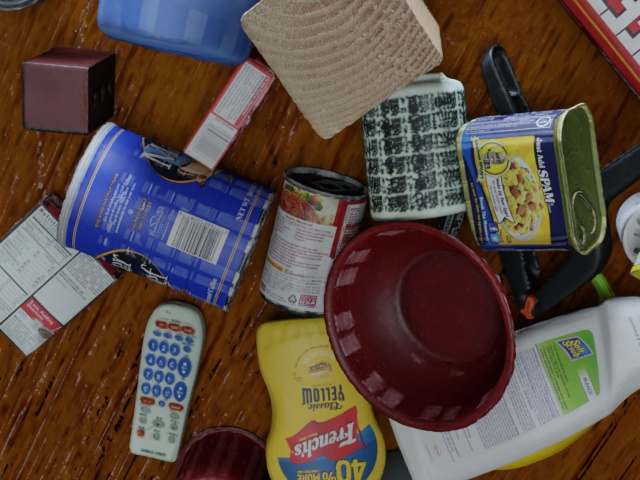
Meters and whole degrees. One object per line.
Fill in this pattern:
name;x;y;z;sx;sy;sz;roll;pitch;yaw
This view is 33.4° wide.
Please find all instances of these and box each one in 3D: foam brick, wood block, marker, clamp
foam brick;-0.191;-0.114;0.815;0.051;0.078;0.053;5;109;3
wood block;0.021;-0.146;0.717;0.090;0.206;0.091;-33;101;14
marker;0.104;-0.016;0.846;0.020;0.020;0.121;17;108;0
clamp;0.189;-0.031;0.797;0.165;0.036;0.210;18;121;31

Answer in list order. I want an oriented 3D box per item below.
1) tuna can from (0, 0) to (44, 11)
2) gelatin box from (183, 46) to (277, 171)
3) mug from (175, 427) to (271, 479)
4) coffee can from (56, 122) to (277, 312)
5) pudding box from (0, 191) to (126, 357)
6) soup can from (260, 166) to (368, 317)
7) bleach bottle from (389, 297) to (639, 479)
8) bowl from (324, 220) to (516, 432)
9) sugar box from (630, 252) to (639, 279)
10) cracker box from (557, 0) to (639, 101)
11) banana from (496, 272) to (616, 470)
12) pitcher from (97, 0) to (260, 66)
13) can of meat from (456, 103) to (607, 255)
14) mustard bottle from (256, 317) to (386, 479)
tuna can;-0.235;-0.219;0.810;0.086;0.033;0.086;2;107;5
gelatin box;-0.063;-0.102;0.808;0.030;0.073;0.089;34;106;-6
mug;-0.073;0.215;0.901;0.117;0.081;0.093;-15;105;10
coffee can;-0.117;-0.018;0.824;0.140;0.102;0.103;22;108;-2
pudding box;-0.231;0.030;0.884;0.113;0.039;0.090;-40;99;13
soup can;-0.006;0.001;0.837;0.068;0.068;0.102;14;108;1
bleach bottle;0.180;0.115;0.829;0.251;0.068;0.102;-23;84;21
bowl;0.083;0.058;0.795;0.162;0.055;0.162;12;112;33
sugar box;0.304;-0.033;0.769;0.093;0.048;0.176;28;81;-3
cracker box;0.271;-0.214;0.742;0.214;0.072;0.164;-39;99;16
banana;0.203;0.123;0.873;0.070;0.037;0.198;36;106;19
pitcher;-0.084;-0.249;0.725;0.145;0.149;0.243;12;100;-7
can of meat;0.150;-0.041;0.760;0.084;0.057;0.102;-1;107;37
mustard bottle;0.003;0.157;0.857;0.096;0.058;0.191;-5;86;-5
